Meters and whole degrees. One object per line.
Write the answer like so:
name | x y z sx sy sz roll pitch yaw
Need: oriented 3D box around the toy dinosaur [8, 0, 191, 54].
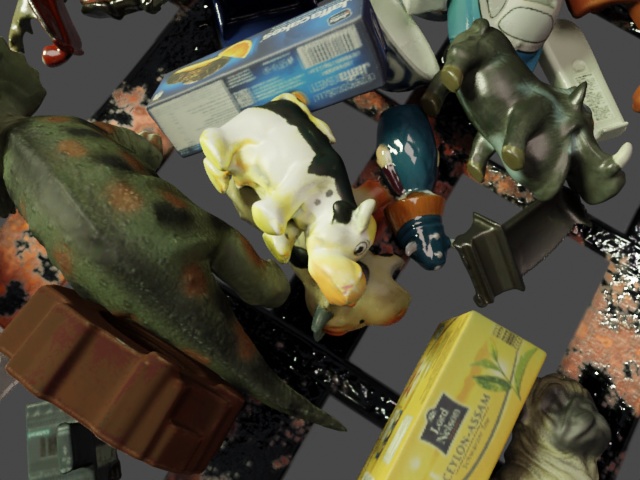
toy dinosaur | -0.137 -0.355 0.538 0.471 0.105 0.198 -34 84 0

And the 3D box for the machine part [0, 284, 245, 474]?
machine part | -0.134 0.094 0.387 0.179 0.179 0.056 31 78 4

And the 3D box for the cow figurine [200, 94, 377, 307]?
cow figurine | -0.007 -0.033 0.401 0.098 0.068 0.167 -37 75 -17

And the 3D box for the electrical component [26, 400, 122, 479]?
electrical component | -0.185 0.153 0.394 0.048 0.119 0.075 -10 79 -7

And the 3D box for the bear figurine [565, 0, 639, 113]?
bear figurine | 0.335 -0.184 0.532 0.120 0.132 0.195 -34 113 -44

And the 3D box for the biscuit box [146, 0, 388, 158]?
biscuit box | -0.044 -0.137 0.455 0.203 0.059 0.063 -15 40 20

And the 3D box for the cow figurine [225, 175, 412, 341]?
cow figurine | -0.001 -0.001 0.464 0.195 0.085 0.127 43 78 10

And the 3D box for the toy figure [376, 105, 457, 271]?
toy figure | 0.087 -0.046 0.495 0.064 0.058 0.154 -7 81 2

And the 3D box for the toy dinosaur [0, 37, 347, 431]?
toy dinosaur | -0.148 -0.013 0.378 0.405 0.192 0.131 35 95 24

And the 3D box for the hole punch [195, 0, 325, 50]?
hole punch | -0.054 -0.232 0.501 0.142 0.092 0.116 -17 46 -4

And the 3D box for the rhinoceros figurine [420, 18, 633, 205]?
rhinoceros figurine | 0.177 -0.101 0.463 0.112 0.073 0.190 -42 87 -15

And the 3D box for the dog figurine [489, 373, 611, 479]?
dog figurine | 0.146 0.206 0.423 0.172 0.121 0.190 1 62 -7

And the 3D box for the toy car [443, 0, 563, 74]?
toy car | 0.180 -0.230 0.517 0.109 0.103 0.161 11 75 -14

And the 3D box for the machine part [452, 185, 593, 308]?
machine part | 0.185 -0.004 0.490 0.139 0.039 0.084 -31 104 -16

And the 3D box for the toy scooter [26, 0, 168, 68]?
toy scooter | -0.204 -0.225 0.468 0.184 0.075 0.135 -7 95 6

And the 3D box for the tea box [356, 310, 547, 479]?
tea box | 0.098 0.148 0.425 0.068 0.098 0.169 32 78 5
